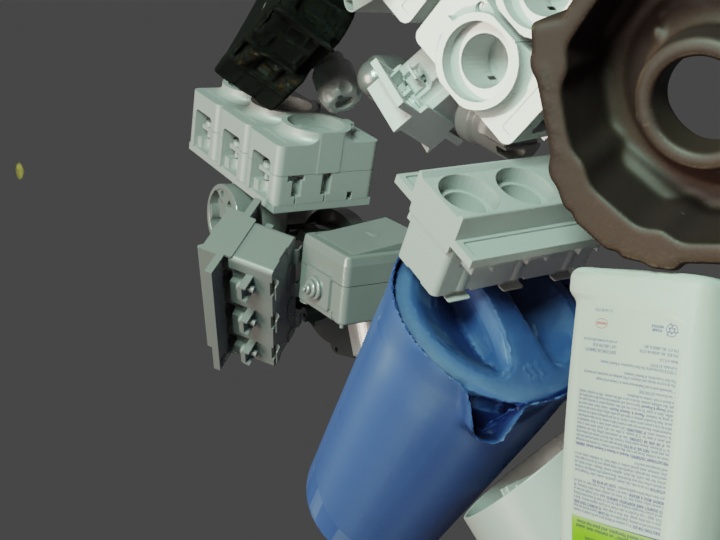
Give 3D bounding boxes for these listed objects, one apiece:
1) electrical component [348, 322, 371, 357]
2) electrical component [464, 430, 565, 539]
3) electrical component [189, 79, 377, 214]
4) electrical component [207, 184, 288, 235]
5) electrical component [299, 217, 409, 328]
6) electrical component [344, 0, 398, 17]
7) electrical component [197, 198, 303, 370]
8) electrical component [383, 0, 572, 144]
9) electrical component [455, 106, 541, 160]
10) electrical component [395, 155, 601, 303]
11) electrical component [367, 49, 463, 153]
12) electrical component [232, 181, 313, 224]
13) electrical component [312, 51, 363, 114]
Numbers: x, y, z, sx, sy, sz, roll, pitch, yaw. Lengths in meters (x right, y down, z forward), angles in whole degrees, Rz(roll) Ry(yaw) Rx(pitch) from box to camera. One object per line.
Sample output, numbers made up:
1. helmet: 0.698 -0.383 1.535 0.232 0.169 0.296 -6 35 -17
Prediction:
1. electrical component: 0.015 0.062 0.830 0.040 0.040 0.078 -19 80 56
2. electrical component: 0.111 0.137 0.652 0.099 0.099 0.064 -45 66 50
3. electrical component: -0.065 -0.105 0.871 0.150 0.089 0.061 37 126 47
4. electrical component: -0.091 -0.044 0.872 0.055 0.047 0.055 16 109 55
5. electrical component: 0.000 0.000 0.788 0.062 0.096 0.061 30 120 50
6. electrical component: 0.025 -0.238 0.738 0.078 0.057 0.113 -12 86 57
7. electrical component: -0.082 0.017 0.823 0.063 0.078 0.121 20 142 12
8. electrical component: 0.070 -0.176 0.621 0.186 0.060 0.105 53 127 15
9. electrical component: 0.090 -0.093 0.687 0.046 0.040 0.040 39 128 39
10. electrical component: 0.087 -0.026 0.629 0.078 0.121 0.063 53 139 37
11. electrical component: 0.048 -0.119 0.715 0.064 0.081 0.042 -41 59 19
12. electrical component: -0.079 -0.055 0.942 0.065 0.047 0.076 48 134 41
13. electrical component: -0.022 -0.156 0.847 0.035 0.035 0.061 -51 51 48
